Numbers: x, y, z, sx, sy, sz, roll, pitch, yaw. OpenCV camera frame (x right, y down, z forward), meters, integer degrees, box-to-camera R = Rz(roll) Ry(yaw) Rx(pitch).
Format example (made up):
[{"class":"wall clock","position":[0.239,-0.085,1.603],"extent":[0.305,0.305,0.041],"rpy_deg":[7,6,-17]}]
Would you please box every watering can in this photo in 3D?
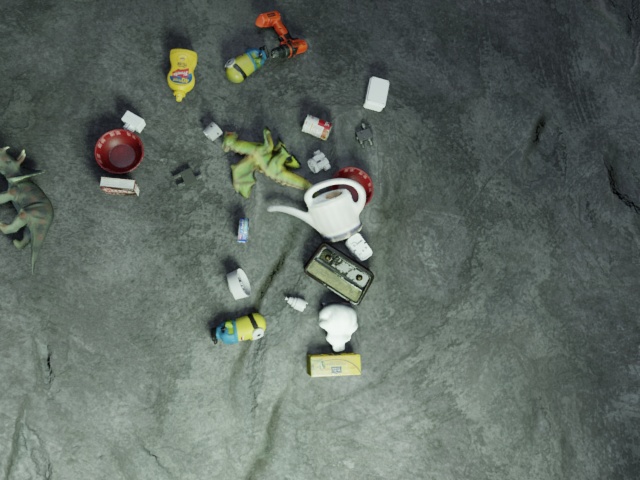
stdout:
[{"class":"watering can","position":[0.005,-0.091,1.808],"extent":[0.346,0.106,0.221],"rpy_deg":[-18,111,14]}]

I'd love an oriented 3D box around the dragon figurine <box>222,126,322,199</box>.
[{"class":"dragon figurine","position":[-0.199,-0.244,1.843],"extent":[0.242,0.122,0.411],"rpy_deg":[-37,87,3]}]

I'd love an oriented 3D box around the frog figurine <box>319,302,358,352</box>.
[{"class":"frog figurine","position":[0.059,0.294,1.748],"extent":[0.137,0.121,0.162],"rpy_deg":[18,64,-26]}]
